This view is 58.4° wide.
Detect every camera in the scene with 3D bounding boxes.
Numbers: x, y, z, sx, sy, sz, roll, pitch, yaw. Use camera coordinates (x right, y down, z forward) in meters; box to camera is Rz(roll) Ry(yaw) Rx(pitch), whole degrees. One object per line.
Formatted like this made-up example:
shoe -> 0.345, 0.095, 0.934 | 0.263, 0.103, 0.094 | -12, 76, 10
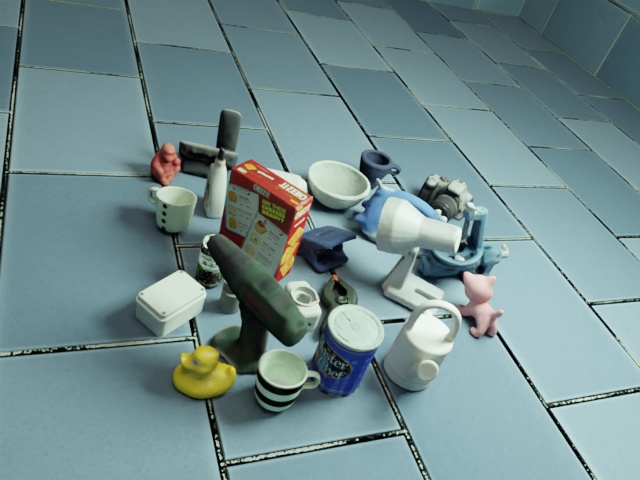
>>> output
camera -> 0.334, -0.112, 1.563 | 0.143, 0.101, 0.137 | 32, 40, 15

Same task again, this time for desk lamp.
desk lamp -> 0.205, 0.029, 1.248 | 0.203, 0.213, 0.118 | 27, 39, 10

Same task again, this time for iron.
iron -> 0.222, -0.051, 1.410 | 0.258, 0.141, 0.119 | 23, 38, 4

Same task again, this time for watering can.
watering can -> 0.199, 0.192, 1.067 | 0.101, 0.194, 0.172 | 4, 41, -18

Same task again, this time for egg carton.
egg carton -> -0.103, -0.120, 1.412 | 0.150, 0.069, 0.107 | 11, 39, -10

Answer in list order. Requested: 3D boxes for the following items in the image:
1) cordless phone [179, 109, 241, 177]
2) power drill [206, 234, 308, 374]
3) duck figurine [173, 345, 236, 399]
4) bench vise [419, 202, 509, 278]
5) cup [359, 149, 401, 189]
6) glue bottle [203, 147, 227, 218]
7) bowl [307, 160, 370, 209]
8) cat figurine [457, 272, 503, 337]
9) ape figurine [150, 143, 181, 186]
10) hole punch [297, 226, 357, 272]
cordless phone -> -0.266, -0.250, 1.404 | 0.148, 0.185, 0.094 | 9, 39, -12
power drill -> -0.127, 0.125, 0.997 | 0.229, 0.208, 0.076 | 36, 41, 20
duck figurine -> -0.190, 0.214, 0.963 | 0.105, 0.086, 0.077 | 9, 40, -13
bench vise -> 0.354, -0.002, 1.344 | 0.208, 0.220, 0.121 | -10, 47, -32
cup -> 0.157, -0.185, 1.580 | 0.118, 0.095, 0.092 | 18, 38, -1
glue bottle -> -0.233, -0.136, 1.292 | 0.037, 0.173, 0.078 | -2, 43, -25
bowl -> 0.041, -0.130, 1.481 | 0.167, 0.075, 0.167 | 12, 39, -10
cat figurine -> 0.359, 0.133, 1.268 | 0.067, 0.118, 0.127 | -4, 44, -27
ape figurine -> -0.366, -0.188, 1.363 | 0.078, 0.092, 0.076 | -18, 52, -38
hole punch -> 0.012, 0.005, 1.294 | 0.109, 0.091, 0.101 | -21, 53, -39
